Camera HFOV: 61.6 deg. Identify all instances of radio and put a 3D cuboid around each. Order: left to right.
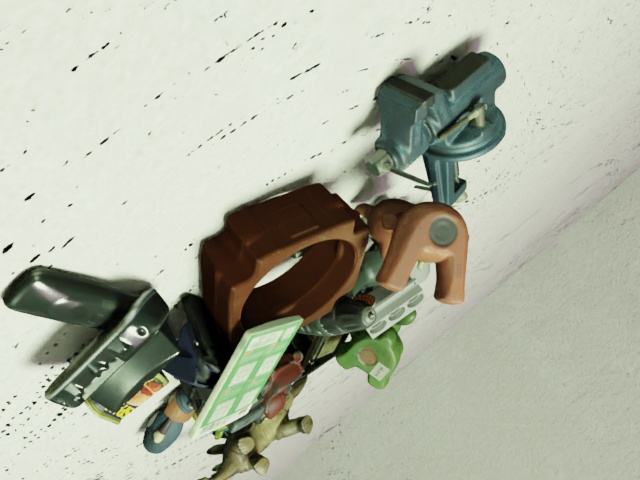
[{"bbox_3d":[-0.004,0.185,1.075,0.131,0.073,0.229,-29,153,-32],"label":"radio"}]

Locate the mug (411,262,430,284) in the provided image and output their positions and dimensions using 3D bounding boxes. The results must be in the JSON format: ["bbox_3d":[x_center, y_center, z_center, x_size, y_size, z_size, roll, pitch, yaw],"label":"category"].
[{"bbox_3d":[0.172,0.042,1.104,0.109,0.081,0.107,-29,145,-7],"label":"mug"}]

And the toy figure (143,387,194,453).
[{"bbox_3d":[-0.248,0.299,0.914,0.057,0.064,0.154,28,109,-26],"label":"toy figure"}]

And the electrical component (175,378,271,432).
[{"bbox_3d":[-0.148,0.229,0.846,0.115,0.134,0.058,-20,149,-37],"label":"electrical component"}]

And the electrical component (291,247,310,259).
[{"bbox_3d":[-0.002,-0.002,0.800,0.094,0.021,0.063,-19,149,-42],"label":"electrical component"}]

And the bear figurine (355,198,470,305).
[{"bbox_3d":[0.112,0.005,0.724,0.196,0.120,0.132,-178,-78,-72],"label":"bear figurine"}]

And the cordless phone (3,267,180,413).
[{"bbox_3d":[-0.250,0.100,0.542,0.146,0.089,0.184,-43,147,6],"label":"cordless phone"}]

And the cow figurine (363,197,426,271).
[{"bbox_3d":[0.152,0.003,0.885,0.167,0.098,0.068,23,121,-33],"label":"cow figurine"}]

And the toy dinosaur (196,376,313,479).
[{"bbox_3d":[-0.123,0.400,1.182,0.199,0.105,0.471,-24,-179,37],"label":"toy dinosaur"}]

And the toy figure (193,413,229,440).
[{"bbox_3d":[-0.195,0.327,1.023,0.089,0.082,0.180,-34,160,-23],"label":"toy figure"}]

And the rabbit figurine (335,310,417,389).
[{"bbox_3d":[0.119,0.181,1.086,0.159,0.121,0.170,-68,173,29],"label":"rabbit figurine"}]

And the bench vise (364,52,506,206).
[{"bbox_3d":[0.156,-0.116,0.692,0.223,0.129,0.240,-51,145,-21],"label":"bench vise"}]

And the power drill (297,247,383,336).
[{"bbox_3d":[0.051,0.088,0.872,0.232,0.086,0.207,-15,-160,47],"label":"power drill"}]

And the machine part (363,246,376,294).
[{"bbox_3d":[0.146,0.018,1.006,0.243,0.079,0.079,-52,155,23],"label":"machine part"}]

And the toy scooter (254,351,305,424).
[{"bbox_3d":[-0.086,0.271,1.014,0.135,0.075,0.183,-34,152,-22],"label":"toy scooter"}]

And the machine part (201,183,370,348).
[{"bbox_3d":[-0.046,0.035,0.685,0.201,0.087,0.201,-24,145,-26],"label":"machine part"}]

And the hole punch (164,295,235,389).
[{"bbox_3d":[-0.165,0.148,0.704,0.092,0.116,0.142,-33,157,0],"label":"hole punch"}]

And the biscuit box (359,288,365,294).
[{"bbox_3d":[0.123,0.118,1.174,0.063,0.059,0.202,-44,157,7],"label":"biscuit box"}]
